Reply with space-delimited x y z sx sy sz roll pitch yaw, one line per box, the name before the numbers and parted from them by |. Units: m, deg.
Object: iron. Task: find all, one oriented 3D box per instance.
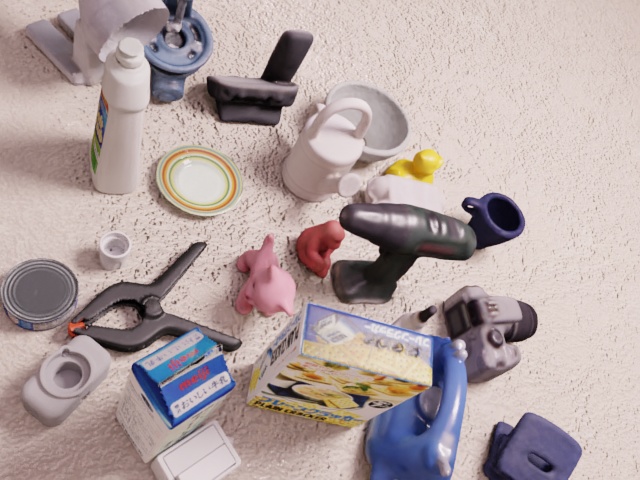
iron | 0.156 0.217 0.779 0.119 0.141 0.258 27 54 -8

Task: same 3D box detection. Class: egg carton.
egg carton | 0.147 -0.050 0.977 0.151 0.069 0.107 10 58 -19

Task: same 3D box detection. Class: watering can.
watering can | 0.020 -0.145 0.896 0.101 0.193 0.172 -26 75 -34

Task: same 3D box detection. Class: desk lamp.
desk lamp | -0.329 -0.325 0.830 0.203 0.213 0.118 44 54 5

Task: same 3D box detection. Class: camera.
camera | 0.286 0.142 0.908 0.137 0.100 0.143 2 61 -24

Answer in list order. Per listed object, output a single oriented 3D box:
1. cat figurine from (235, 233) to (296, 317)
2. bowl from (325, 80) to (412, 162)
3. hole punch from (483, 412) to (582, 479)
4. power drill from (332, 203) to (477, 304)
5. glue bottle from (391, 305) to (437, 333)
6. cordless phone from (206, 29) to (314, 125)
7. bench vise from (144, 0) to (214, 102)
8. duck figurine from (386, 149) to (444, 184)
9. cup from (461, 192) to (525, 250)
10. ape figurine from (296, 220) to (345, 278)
cat figurine | -0.071 0.053 0.786 0.067 0.117 0.127 7 59 -20
bowl | 0.075 -0.200 1.028 0.168 0.074 0.167 11 58 -18
hole punch | 0.307 0.317 0.820 0.109 0.091 0.101 34 53 -3
power drill | 0.099 0.019 0.827 0.230 0.208 0.075 2 61 -24
glue bottle | 0.112 0.128 0.791 0.078 0.173 0.037 -30 76 -34
cordless phone | -0.096 -0.279 0.927 0.148 0.185 0.094 -7 65 -27
bench vise | -0.234 -0.356 0.888 0.122 0.219 0.207 -13 67 -30
duck figurine | 0.174 -0.128 1.025 0.105 0.086 0.077 -13 68 -30
cup | 0.286 -0.029 1.012 0.118 0.095 0.092 23 55 -11
ape figurine | 0.008 0.003 0.867 0.078 0.092 0.076 -34 79 -35
